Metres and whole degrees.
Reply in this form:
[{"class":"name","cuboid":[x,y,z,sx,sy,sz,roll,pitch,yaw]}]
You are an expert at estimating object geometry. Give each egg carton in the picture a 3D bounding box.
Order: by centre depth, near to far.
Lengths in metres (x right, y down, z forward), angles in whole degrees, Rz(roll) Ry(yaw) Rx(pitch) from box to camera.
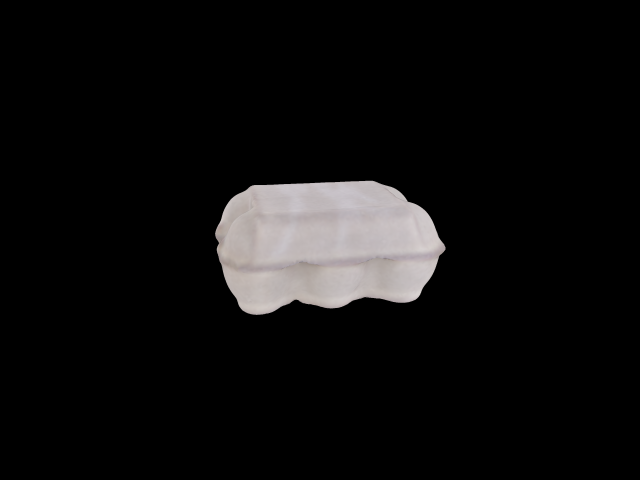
[{"class":"egg carton","cuboid":[0.004,0.001,0.400,0.150,0.069,0.107,-4,19,-12]}]
